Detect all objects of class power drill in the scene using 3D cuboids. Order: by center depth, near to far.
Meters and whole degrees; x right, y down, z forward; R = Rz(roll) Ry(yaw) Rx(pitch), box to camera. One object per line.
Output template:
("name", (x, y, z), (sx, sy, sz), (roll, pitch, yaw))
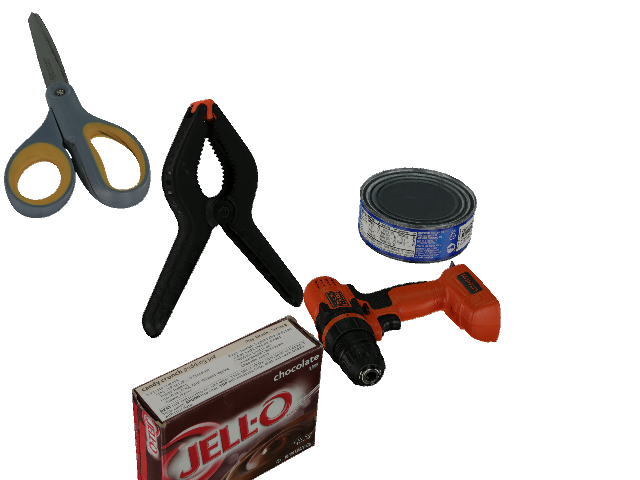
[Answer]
("power drill", (0.089, 0.083, 1.115), (0.187, 0.057, 0.184), (-6, 28, -15))

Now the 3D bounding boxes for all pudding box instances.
("pudding box", (-0.054, 0.105, 0.628), (0.113, 0.090, 0.039), (-26, 49, -31))

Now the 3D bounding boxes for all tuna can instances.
("tuna can", (0.071, -0.019, 0.787), (0.086, 0.034, 0.086), (2, 32, -2))

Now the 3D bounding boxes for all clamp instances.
("clamp", (-0.087, -0.021, 0.971), (0.164, 0.210, 0.036), (-2, 2, -36))

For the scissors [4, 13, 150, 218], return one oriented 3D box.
("scissors", (-0.182, -0.080, 0.689), (0.096, 0.016, 0.202), (-28, 54, -24))
